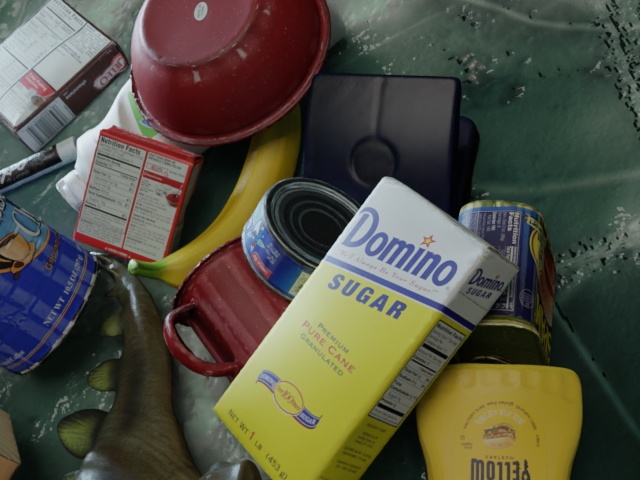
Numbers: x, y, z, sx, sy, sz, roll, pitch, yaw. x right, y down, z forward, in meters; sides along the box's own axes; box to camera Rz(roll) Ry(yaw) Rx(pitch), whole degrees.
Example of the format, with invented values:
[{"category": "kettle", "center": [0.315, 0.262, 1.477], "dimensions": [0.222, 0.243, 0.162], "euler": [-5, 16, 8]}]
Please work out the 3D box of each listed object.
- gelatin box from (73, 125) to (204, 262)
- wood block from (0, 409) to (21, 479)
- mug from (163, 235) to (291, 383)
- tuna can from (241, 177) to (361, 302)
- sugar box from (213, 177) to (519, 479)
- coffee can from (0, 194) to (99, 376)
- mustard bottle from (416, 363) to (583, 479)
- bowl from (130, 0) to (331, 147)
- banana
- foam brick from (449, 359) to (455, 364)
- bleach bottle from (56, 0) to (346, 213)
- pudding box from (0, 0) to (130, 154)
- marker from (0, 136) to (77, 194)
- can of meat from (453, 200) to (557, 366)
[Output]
[{"category": "gelatin box", "center": [-0.132, -0.031, 0.778], "dimensions": [0.073, 0.030, 0.089], "euler": [19, 106, 5]}, {"category": "wood block", "center": [-0.288, 0.192, 0.674], "dimensions": [0.206, 0.090, 0.091], "euler": [-57, 23, -1]}, {"category": "mug", "center": [-0.046, 0.056, 0.697], "dimensions": [0.117, 0.093, 0.081], "euler": [-14, 54, -40]}, {"category": "tuna can", "center": [-0.004, 0.001, 0.682], "dimensions": [0.086, 0.034, 0.086], "euler": [19, 42, -18]}, {"category": "sugar box", "center": [0.023, 0.058, 0.610], "dimensions": [0.093, 0.048, 0.176], "euler": [39, 98, 42]}, {"category": "coffee can", "center": [-0.241, 0.016, 0.741], "dimensions": [0.103, 0.140, 0.103], "euler": [-39, 30, 27]}, {"category": "mustard bottle", "center": [0.101, 0.169, 0.607], "dimensions": [0.096, 0.058, 0.191], "euler": [1, 74, 7]}, {"category": "bowl", "center": [-0.076, -0.150, 0.766], "dimensions": [0.162, 0.055, 0.162], "euler": [-8, 65, 18]}, {"category": "banana", "center": [-0.056, -0.032, 0.768], "dimensions": [0.037, 0.069, 0.197], "euler": [6, 54, 43]}, {"category": "foam brick", "center": [0.054, 0.064, 0.675], "dimensions": [0.051, 0.078, 0.053], "euler": [-17, 60, 11]}, {"category": "bleach bottle", "center": [-0.104, -0.118, 0.831], "dimensions": [0.251, 0.068, 0.103], "euler": [-41, 56, -2]}, {"category": "pudding box", "center": [-0.230, -0.141, 0.897], "dimensions": [0.113, 0.039, 0.090], "euler": [-44, 59, -9]}, {"category": "marker", "center": [-0.250, -0.051, 0.868], "dimensions": [0.121, 0.020, 0.020], "euler": [-24, 59, 5]}, {"category": "can of meat", "center": [0.113, 0.035, 0.657], "dimensions": [0.057, 0.102, 0.084], "euler": [0, 62, 20]}]
